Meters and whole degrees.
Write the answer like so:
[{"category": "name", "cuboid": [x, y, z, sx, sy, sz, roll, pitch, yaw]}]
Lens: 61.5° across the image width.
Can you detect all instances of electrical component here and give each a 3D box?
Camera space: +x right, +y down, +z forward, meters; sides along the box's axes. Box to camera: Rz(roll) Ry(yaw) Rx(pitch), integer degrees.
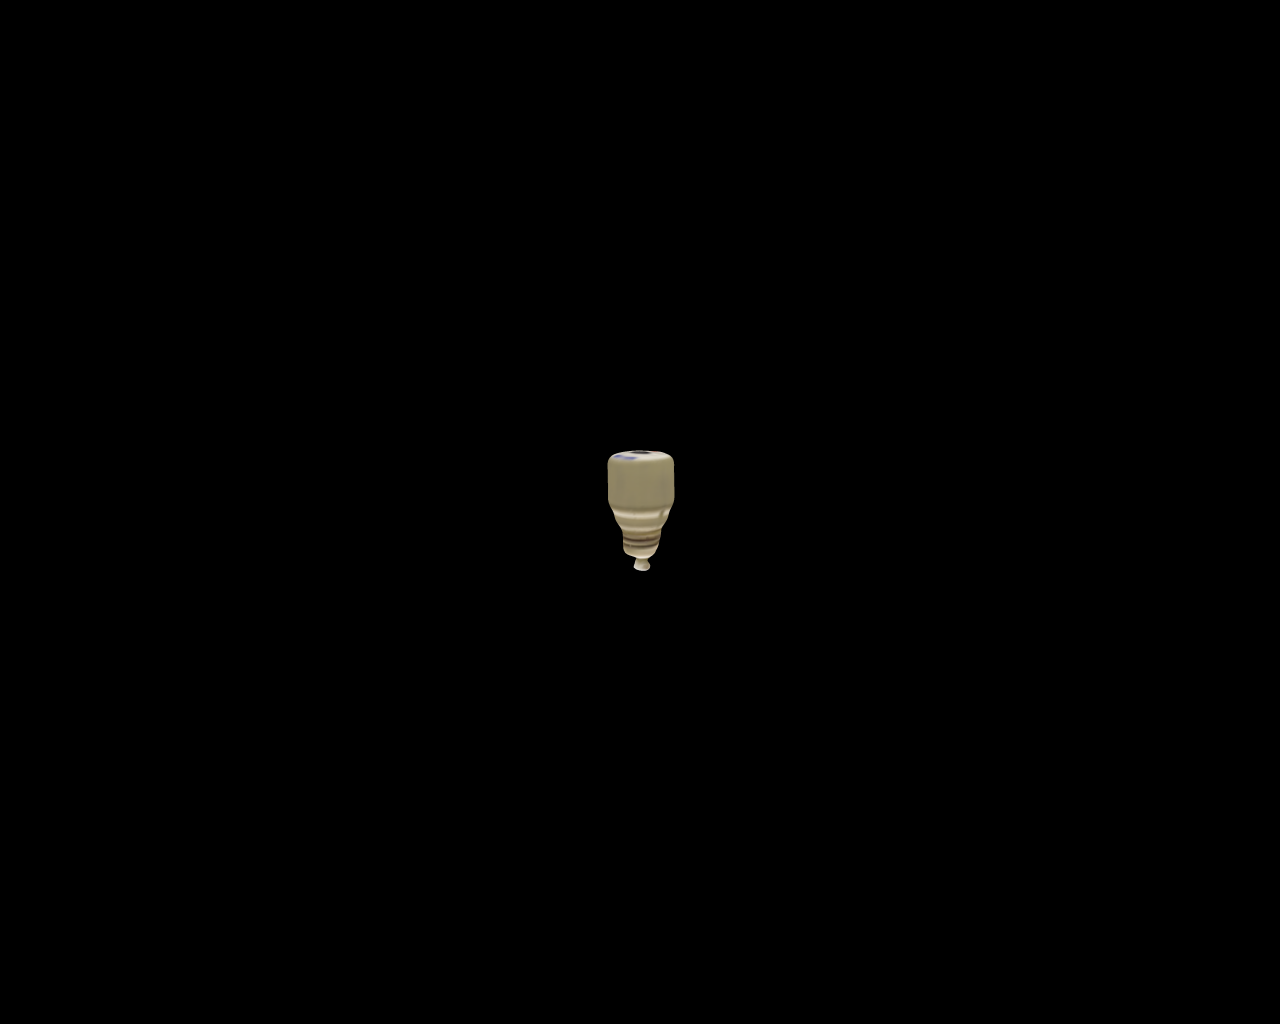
[{"category": "electrical component", "cuboid": [0.001, -0.003, 0.650, 0.040, 0.078, 0.040, 0, 11, 0]}]
